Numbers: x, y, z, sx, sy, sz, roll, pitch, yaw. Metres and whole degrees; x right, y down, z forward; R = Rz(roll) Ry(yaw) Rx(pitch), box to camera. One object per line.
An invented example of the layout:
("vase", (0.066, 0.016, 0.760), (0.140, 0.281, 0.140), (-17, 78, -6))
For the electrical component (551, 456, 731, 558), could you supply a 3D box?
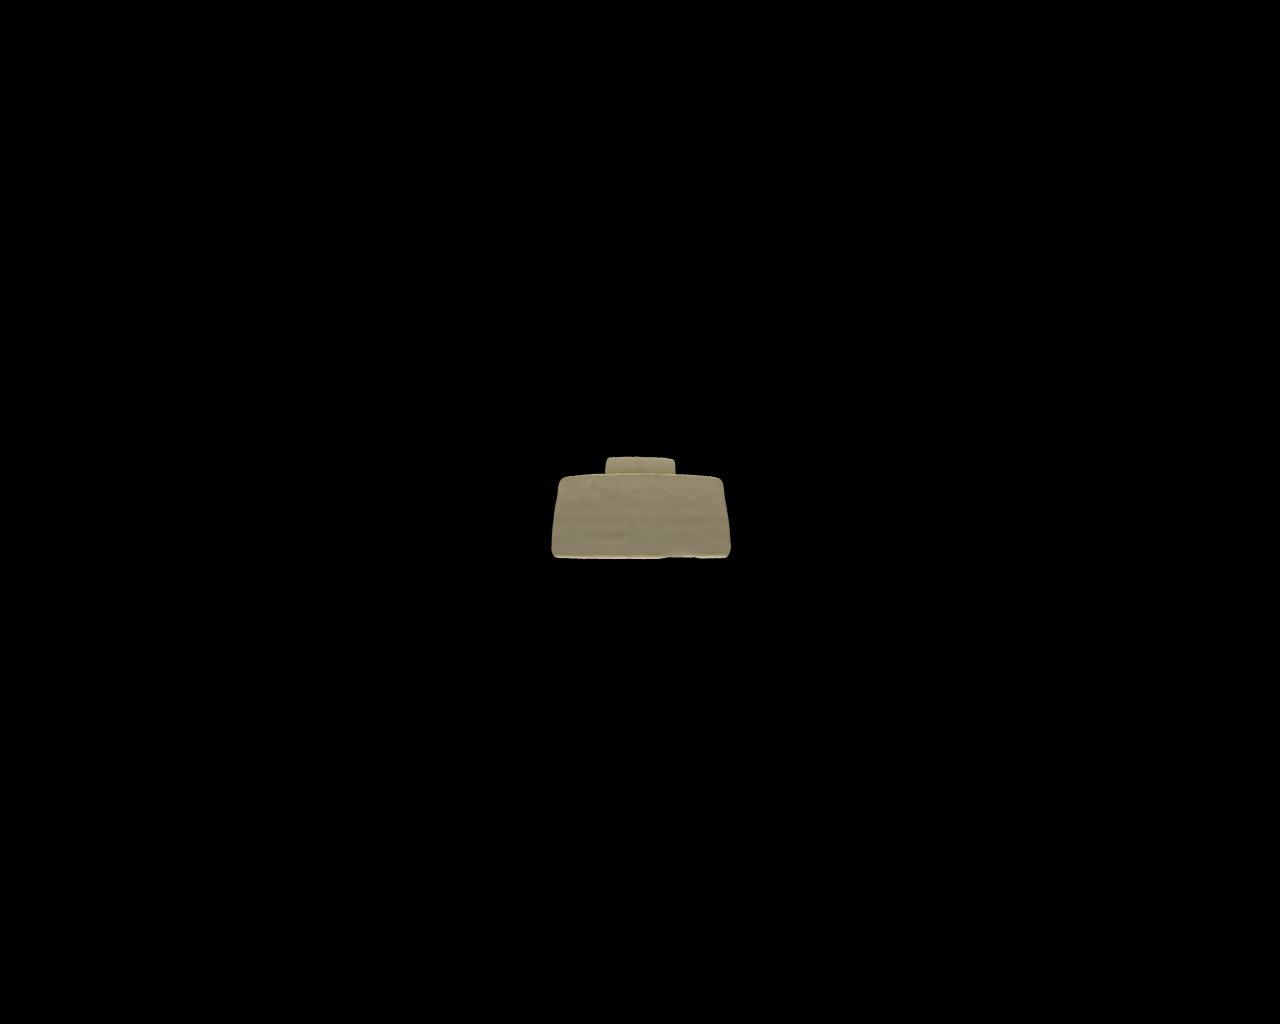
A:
("electrical component", (0.001, -0.003, 0.650), (0.108, 0.060, 0.108), (0, -2, 0))
